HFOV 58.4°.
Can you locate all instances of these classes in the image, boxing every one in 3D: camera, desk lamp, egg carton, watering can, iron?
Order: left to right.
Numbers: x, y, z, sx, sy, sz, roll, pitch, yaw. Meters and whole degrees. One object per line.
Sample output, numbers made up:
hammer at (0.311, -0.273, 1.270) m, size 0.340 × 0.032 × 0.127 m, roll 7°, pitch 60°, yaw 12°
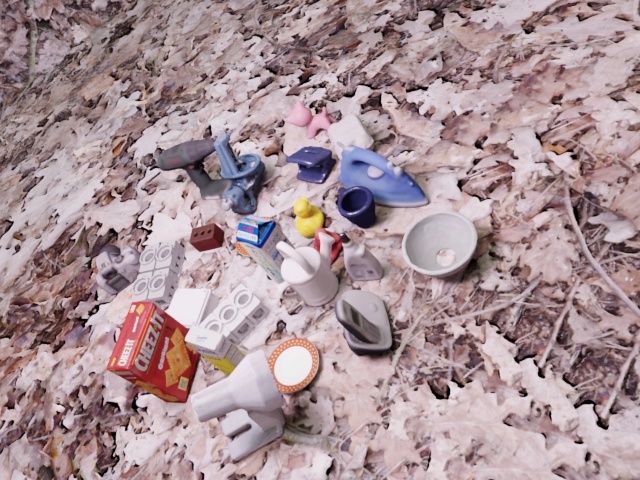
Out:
camera at (-0.591, 0.061, 1.664) m, size 0.143 × 0.101 × 0.136 m, roll -37°, pitch 48°, yaw -1°
desk lamp at (-0.149, 0.334, 1.157) m, size 0.203 × 0.214 × 0.117 m, roll -33°, pitch 48°, yaw 2°
watering can at (-0.034, 0.059, 1.315) m, size 0.100 × 0.195 × 0.173 m, roll 10°, pitch 62°, yaw 33°
egg carton at (0.084, -0.281, 1.589) m, size 0.107 × 0.070 × 0.150 m, roll -29°, pitch 48°, yaw 5°
iron at (0.149, -0.171, 1.426) m, size 0.257 × 0.142 × 0.119 m, roll 25°, pitch 71°, yaw 38°

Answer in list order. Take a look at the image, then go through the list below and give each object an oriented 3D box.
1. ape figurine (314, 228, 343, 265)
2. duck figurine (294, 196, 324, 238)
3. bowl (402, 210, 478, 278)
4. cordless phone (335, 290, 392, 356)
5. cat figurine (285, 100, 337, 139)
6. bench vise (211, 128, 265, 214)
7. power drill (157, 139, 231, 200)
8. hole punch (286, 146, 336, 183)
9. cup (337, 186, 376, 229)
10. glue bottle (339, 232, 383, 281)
ape figurine at (0.013, 0.005, 1.399) m, size 0.077 × 0.092 × 0.076 m, roll -25°, pitch 49°, yaw 9°
duck figurine at (-0.038, -0.065, 1.481) m, size 0.077 × 0.086 × 0.104 m, roll -14°, pitch 51°, yaw 18°
bowl at (0.270, 0.021, 1.266) m, size 0.167 × 0.075 × 0.167 m, roll -14°, pitch 51°, yaw 18°
cordless phone at (0.077, 0.150, 1.196) m, size 0.094 × 0.186 × 0.147 m, roll -22°, pitch 49°, yaw 12°
cat figurine at (-0.029, -0.358, 1.671) m, size 0.127 × 0.118 × 0.067 m, roll -6°, pitch 54°, yaw 24°
bench vise at (-0.229, -0.189, 1.581) m, size 0.121 × 0.220 × 0.207 m, roll -16°, pitch 51°, yaw 17°
power drill at (-0.348, -0.209, 1.665) m, size 0.228 × 0.209 × 0.075 m, roll -2°, pitch 56°, yaw 26°
hole punch at (-0.026, -0.224, 1.589) m, size 0.108 × 0.091 × 0.101 m, roll 14°, pitch 64°, yaw 34°
cup at (0.092, -0.078, 1.418) m, size 0.092 × 0.095 × 0.117 m, roll -42°, pitch 48°, yaw -6°
glue bottle at (0.081, 0.034, 1.287) m, size 0.078 × 0.174 × 0.037 m, roll -4°, pitch 55°, yaw 25°
